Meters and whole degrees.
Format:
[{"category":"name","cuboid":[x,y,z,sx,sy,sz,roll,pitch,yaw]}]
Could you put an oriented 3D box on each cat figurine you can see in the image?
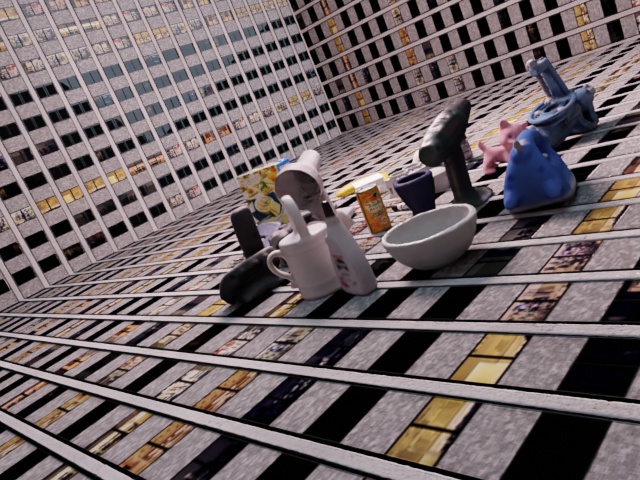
[{"category":"cat figurine","cuboid":[0.444,-0.233,1.384,0.127,0.118,0.067,-16,15,26]}]

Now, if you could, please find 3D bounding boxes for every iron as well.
[{"category":"iron","cuboid":[0.405,-0.149,1.076,0.118,0.141,0.259,-14,16,32]}]

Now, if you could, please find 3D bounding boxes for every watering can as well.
[{"category":"watering can","cuboid":[-0.019,0.002,1.074,0.173,0.194,0.100,-30,15,-26]}]

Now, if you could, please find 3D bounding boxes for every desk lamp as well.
[{"category":"desk lamp","cuboid":[-0.015,-0.122,1.498,0.117,0.214,0.203,-16,15,25]}]

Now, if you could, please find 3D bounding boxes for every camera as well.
[{"category":"camera","cuboid":[-0.036,-0.012,1.352,0.143,0.101,0.136,-29,15,-25]}]

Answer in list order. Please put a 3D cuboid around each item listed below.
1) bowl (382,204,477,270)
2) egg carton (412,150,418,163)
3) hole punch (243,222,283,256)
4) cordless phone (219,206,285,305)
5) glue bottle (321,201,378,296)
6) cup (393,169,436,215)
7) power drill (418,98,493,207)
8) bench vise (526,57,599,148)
[{"category":"bowl","cuboid":[0.194,0.005,0.973,0.167,0.075,0.167,-22,14,6]},{"category":"egg carton","cuboid":[0.356,-0.256,1.717,0.150,0.069,0.107,-28,14,-19]},{"category":"hole punch","cuboid":[-0.138,0.013,1.444,0.108,0.091,0.101,-10,19,44]},{"category":"cordless phone","cuboid":[-0.169,0.032,1.219,0.093,0.185,0.148,-8,21,47]},{"category":"glue bottle","cuboid":[0.039,0.012,0.985,0.037,0.173,0.078,-31,16,-29]},{"category":"cup","cuboid":[0.214,-0.099,1.293,0.092,0.095,0.117,-30,15,-26]},{"category":"power drill","cuboid":[0.293,-0.177,1.219,0.075,0.208,0.230,-11,18,41]},{"category":"bench vise","cuboid":[0.576,-0.351,1.400,0.208,0.220,0.121,-34,17,-38]}]
